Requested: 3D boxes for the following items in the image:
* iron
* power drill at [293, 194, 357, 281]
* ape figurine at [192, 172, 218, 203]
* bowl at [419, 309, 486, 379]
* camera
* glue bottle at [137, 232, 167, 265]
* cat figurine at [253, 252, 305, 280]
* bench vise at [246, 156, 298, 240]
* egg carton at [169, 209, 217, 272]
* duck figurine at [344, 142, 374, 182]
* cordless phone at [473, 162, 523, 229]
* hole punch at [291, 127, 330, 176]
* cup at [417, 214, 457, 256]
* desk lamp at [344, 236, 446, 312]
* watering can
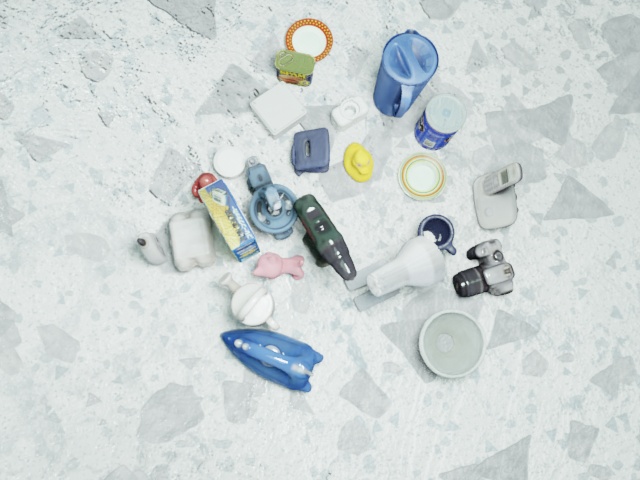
[{"bbox_3d":[-0.124,0.272,1.351,0.258,0.141,0.119,21,80,0],"label":"iron"},{"bbox_3d":[0.013,0.005,1.369,0.075,0.208,0.229,-31,84,-7],"label":"power drill"},{"bbox_3d":[-0.283,-0.137,1.433,0.078,0.092,0.076,7,80,-2],"label":"ape figurine"},{"bbox_3d":[0.319,0.255,1.415,0.167,0.074,0.167,1,81,-3],"label":"bowl"},{"bbox_3d":[0.403,0.081,1.435,0.137,0.101,0.143,-17,82,-6],"label":"camera"},{"bbox_3d":[-0.407,0.014,1.360,0.037,0.173,0.078,-22,82,-6],"label":"glue bottle"},{"bbox_3d":[-0.099,0.061,1.399,0.128,0.117,0.067,-2,81,-4],"label":"cat figurine"},{"bbox_3d":[-0.134,-0.105,1.372,0.121,0.219,0.207,-42,85,-9],"label":"bench vise"},{"bbox_3d":[-0.317,0.000,1.420,0.107,0.069,0.150,-11,82,-5],"label":"egg carton"},{"bbox_3d":[0.102,-0.207,1.471,0.077,0.086,0.104,-17,82,-6],"label":"duck figurine"},{"bbox_3d":[0.456,-0.110,1.427,0.094,0.185,0.147,-8,81,-4],"label":"cordless phone"},{"bbox_3d":[-0.023,-0.226,1.464,0.101,0.091,0.109,-2,81,-4],"label":"hole punch"},{"bbox_3d":[0.293,-0.003,1.445,0.092,0.095,0.118,-42,85,-9],"label":"cup"},{"bbox_3d":[0.177,0.086,1.363,0.203,0.213,0.118,-26,83,-7],"label":"desk lamp"},{"bbox_3d":[-0.164,0.148,1.342,0.173,0.194,0.101,21,80,0],"label":"watering can"}]
